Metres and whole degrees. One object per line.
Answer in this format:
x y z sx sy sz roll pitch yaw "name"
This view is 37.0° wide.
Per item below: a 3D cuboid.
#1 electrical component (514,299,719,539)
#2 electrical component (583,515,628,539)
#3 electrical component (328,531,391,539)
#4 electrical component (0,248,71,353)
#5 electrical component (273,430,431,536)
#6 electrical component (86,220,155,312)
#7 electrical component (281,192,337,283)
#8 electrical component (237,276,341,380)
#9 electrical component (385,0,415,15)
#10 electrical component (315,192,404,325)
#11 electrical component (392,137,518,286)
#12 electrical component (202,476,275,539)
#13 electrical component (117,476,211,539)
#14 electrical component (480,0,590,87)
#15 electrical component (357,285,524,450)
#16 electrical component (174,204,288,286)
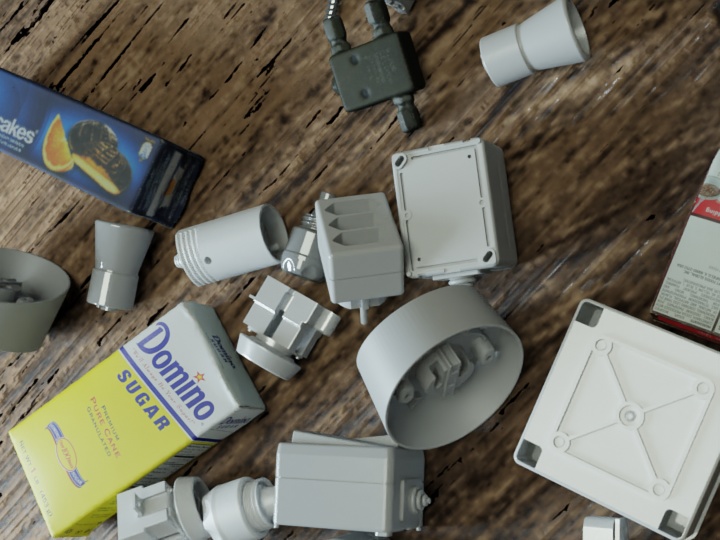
0.163 0.086 0.629 0.109 0.056 0.108 24 91 25 "electrical component"
0.158 0.182 0.615 0.057 0.058 0.078 -2 80 26 "electrical component"
-0.005 0.196 0.689 0.055 0.047 0.055 -4 79 23 "electrical component"
-0.276 0.021 0.814 0.099 0.099 0.064 25 98 25 "electrical component"
0.000 0.135 0.689 0.096 0.062 0.061 -1 80 23 "electrical component"
-0.182 -0.002 0.805 0.044 0.044 0.065 11 91 25 "electrical component"
-0.031 -0.024 0.746 0.035 0.035 0.061 17 86 25 "electrical component"
-0.053 0.042 0.739 0.066 0.048 0.055 28 85 25 "electrical component"
0.024 -0.217 0.751 0.081 0.042 0.063 30 95 26 "electrical component"
0.000 0.000 0.704 0.047 0.076 0.065 -7 37 -6 "electrical component"
0.064 -0.031 0.694 0.062 0.061 0.096 -9 85 22 "electrical component"
-0.072 0.160 0.727 0.062 0.043 0.043 -21 73 17 "electrical component"
-0.132 0.172 0.745 0.055 0.066 0.048 -21 47 7 "electrical component"
0.112 -0.146 0.701 0.065 0.044 0.044 -18 74 25 "electrical component"
0.049 0.058 0.664 0.099 0.099 0.064 -39 61 13 "electrical component"
-0.096 -0.016 0.768 0.081 0.043 0.043 -15 75 21 "electrical component"
